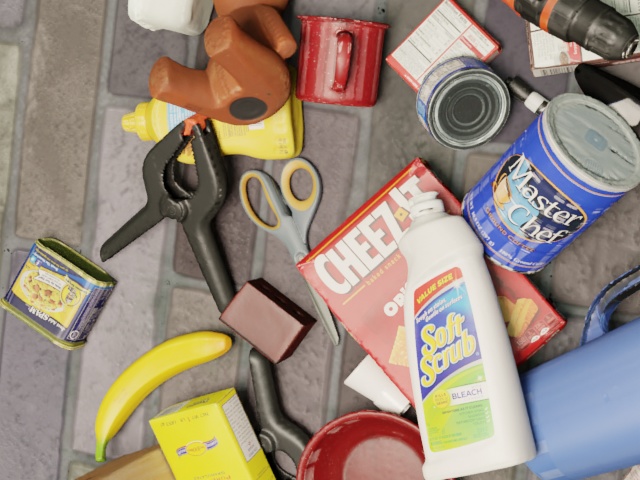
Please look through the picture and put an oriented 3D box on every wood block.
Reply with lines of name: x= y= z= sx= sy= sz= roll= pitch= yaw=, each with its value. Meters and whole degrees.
wood block: x=-0.199 y=0.270 z=1.067 sx=0.091 sy=0.206 sz=0.090 roll=-21 pitch=86 yaw=15

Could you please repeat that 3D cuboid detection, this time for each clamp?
clamp: x=-0.136 y=-0.028 z=1.100 sx=0.164 sy=0.036 sz=0.210 roll=28 pitch=120 yaw=10
clamp: x=-0.052 y=0.197 z=1.106 sx=0.171 sy=0.039 sz=0.120 roll=42 pitch=118 yaw=6

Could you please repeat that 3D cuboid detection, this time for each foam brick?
foam brick: x=-0.053 y=0.082 z=1.098 sx=0.078 sy=0.053 sz=0.051 roll=37 pitch=101 yaw=11

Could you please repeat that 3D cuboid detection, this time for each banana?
banana: x=-0.176 y=0.151 z=1.140 sx=0.198 sy=0.037 sz=0.070 roll=-43 pitch=61 yaw=10

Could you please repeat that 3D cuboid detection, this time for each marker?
marker: x=0.226 y=-0.118 z=1.024 sx=0.121 sy=0.020 sz=0.020 roll=40 pitch=102 yaw=11

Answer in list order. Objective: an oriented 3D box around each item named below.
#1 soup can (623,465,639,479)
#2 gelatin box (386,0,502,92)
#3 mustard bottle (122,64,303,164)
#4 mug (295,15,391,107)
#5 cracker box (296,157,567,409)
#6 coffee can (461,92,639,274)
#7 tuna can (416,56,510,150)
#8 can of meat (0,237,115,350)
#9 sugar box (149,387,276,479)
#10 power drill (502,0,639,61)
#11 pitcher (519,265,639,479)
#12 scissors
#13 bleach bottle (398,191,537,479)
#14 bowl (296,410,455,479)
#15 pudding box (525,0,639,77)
soup can: x=0.315 y=0.232 z=0.987 sx=0.068 sy=0.068 sz=0.102 roll=34 pitch=100 yaw=12
gelatin box: x=0.122 y=-0.182 z=1.047 sx=0.089 sy=0.030 sz=0.073 roll=-45 pitch=80 yaw=11
mustard bottle: x=-0.115 y=-0.127 z=1.104 sx=0.192 sy=0.058 sz=0.096 roll=-2 pitch=96 yaw=16
mug: x=0.020 y=-0.173 z=1.036 sx=0.093 sy=0.117 sz=0.081 roll=5 pitch=99 yaw=-5
cracker box: x=0.107 y=0.052 z=1.033 sx=0.164 sy=0.072 sz=0.214 roll=-42 pitch=81 yaw=8
coffee can: x=0.206 y=-0.048 z=0.957 sx=0.103 sy=0.102 sz=0.140 roll=48 pitch=138 yaw=9
tuna can: x=0.137 y=-0.130 z=1.018 sx=0.086 sy=0.034 sz=0.086 roll=-6 pitch=120 yaw=-11
can of meat: x=-0.284 y=0.057 z=1.163 sx=0.102 sy=0.057 sz=0.084 roll=32 pitch=99 yaw=12
sugar box: x=-0.097 y=0.246 z=1.095 sx=0.093 sy=0.048 sz=0.176 roll=-19 pitch=97 yaw=30
power drill: x=0.249 y=-0.267 z=0.957 sx=0.185 sy=0.057 sz=0.187 roll=40 pitch=87 yaw=25
pitcher: x=0.284 y=0.121 z=0.936 sx=0.243 sy=0.149 sz=0.145 roll=-30 pitch=108 yaw=37
scissors: x=-0.007 y=0.001 z=1.100 sx=0.096 sy=0.016 sz=0.202 roll=-39 pitch=82 yaw=14
bleach bottle: x=0.116 y=0.082 z=0.959 sx=0.103 sy=0.068 sz=0.251 roll=-19 pitch=78 yaw=30
bowl: x=0.060 y=0.245 z=1.068 sx=0.162 sy=0.055 sz=0.162 roll=1 pitch=93 yaw=16
pudding box: x=0.250 y=-0.208 z=1.003 sx=0.113 sy=0.039 sz=0.090 roll=-7 pitch=87 yaw=14
